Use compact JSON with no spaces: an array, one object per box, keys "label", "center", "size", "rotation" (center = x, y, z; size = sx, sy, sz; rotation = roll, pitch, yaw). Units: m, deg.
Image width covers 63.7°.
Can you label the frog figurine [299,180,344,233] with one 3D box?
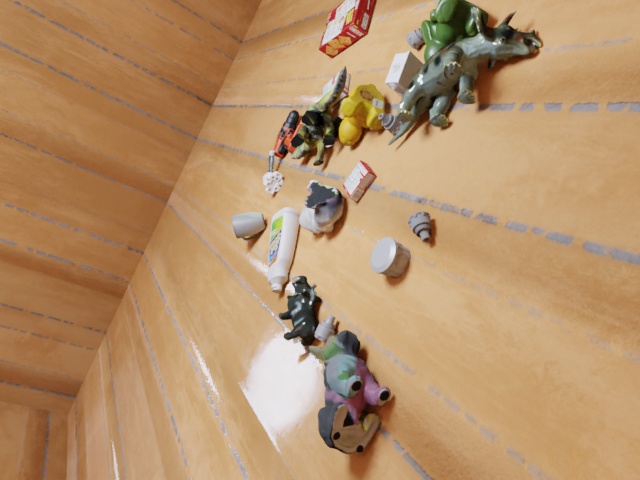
[{"label":"frog figurine","center":[0.004,-0.071,1.410],"size":[0.123,0.140,0.155],"rotation":[-9,-42,-10]}]

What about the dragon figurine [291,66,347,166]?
[{"label":"dragon figurine","center":[0.003,-0.386,1.575],"size":[0.122,0.402,0.249],"rotation":[23,37,-13]}]
